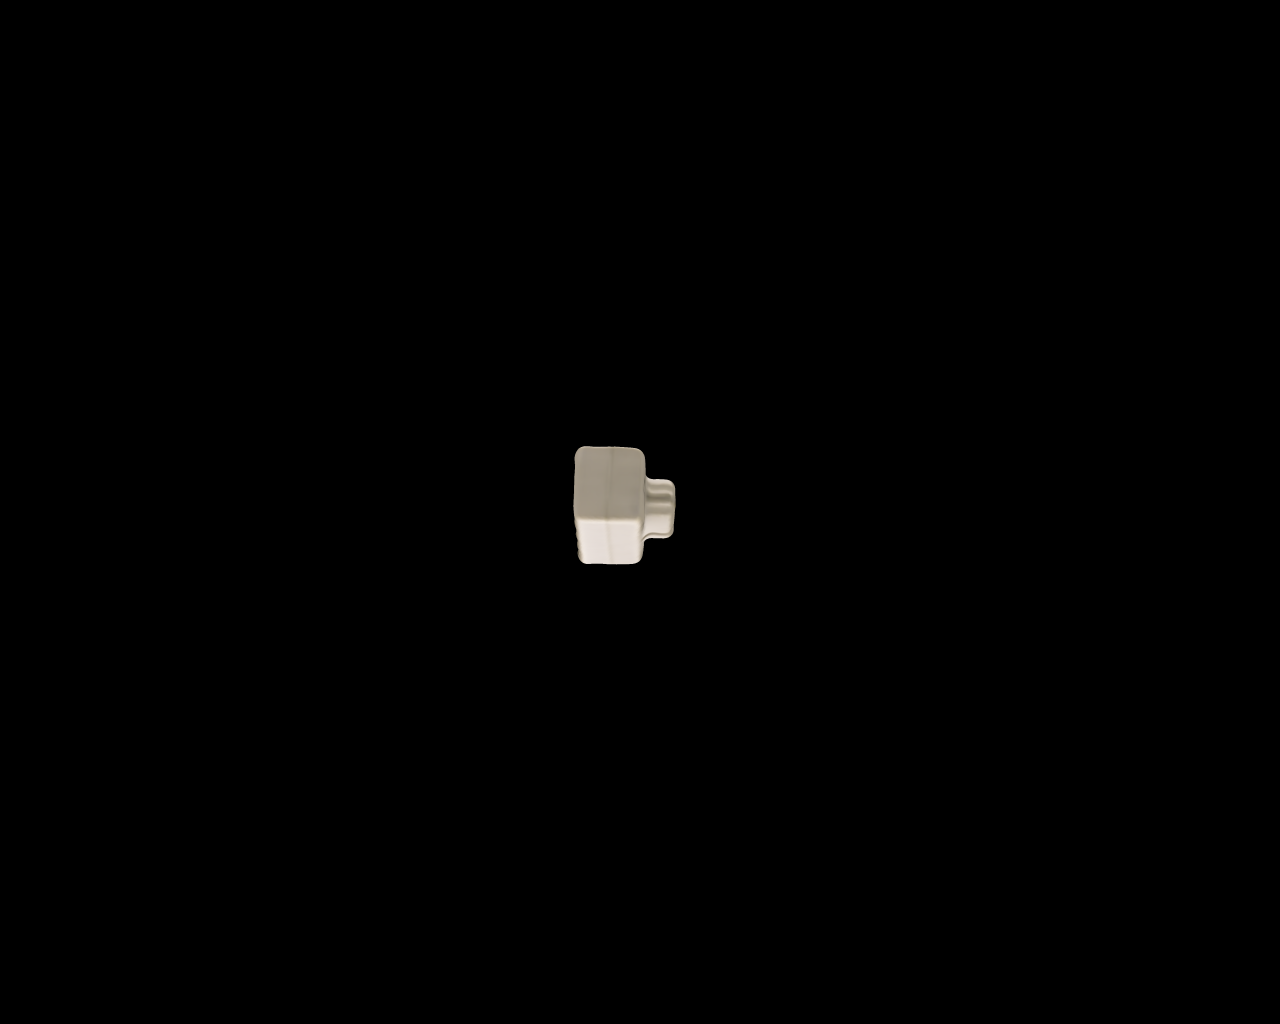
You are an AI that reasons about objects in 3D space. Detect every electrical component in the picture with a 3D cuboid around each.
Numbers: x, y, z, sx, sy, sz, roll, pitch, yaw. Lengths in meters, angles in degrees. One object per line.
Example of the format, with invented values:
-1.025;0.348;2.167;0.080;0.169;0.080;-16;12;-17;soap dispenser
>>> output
0.001;-0.003;0.650;0.076;0.047;0.083;0;-21;0;electrical component
